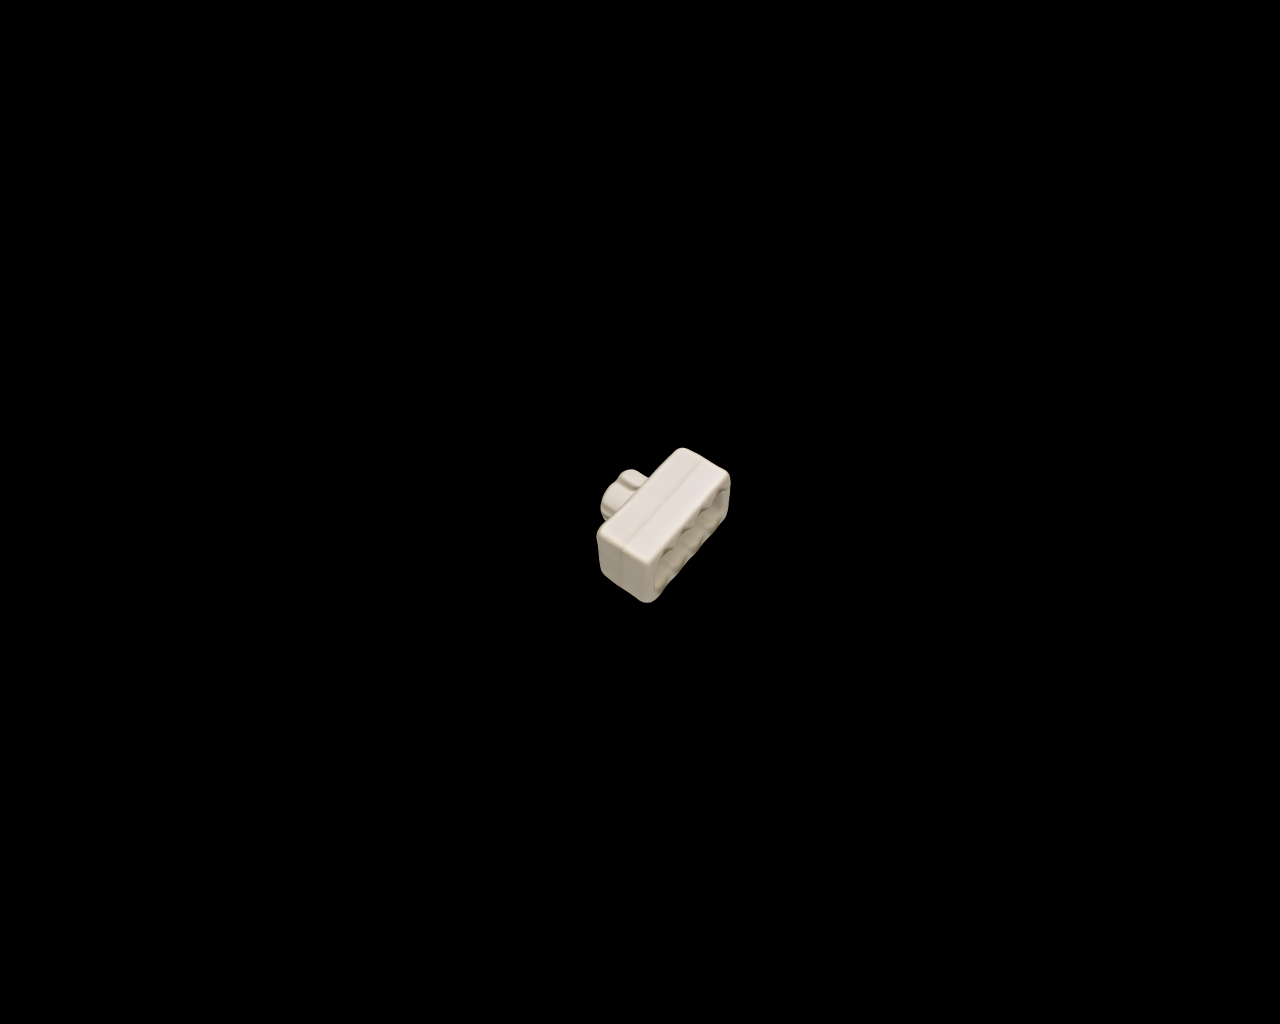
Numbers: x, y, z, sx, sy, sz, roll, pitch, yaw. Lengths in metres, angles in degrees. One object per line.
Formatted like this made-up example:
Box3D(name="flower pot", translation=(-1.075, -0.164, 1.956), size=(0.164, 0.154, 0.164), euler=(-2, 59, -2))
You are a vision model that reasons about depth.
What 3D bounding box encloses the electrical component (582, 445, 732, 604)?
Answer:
Box3D(name="electrical component", translation=(0.001, -0.003, 0.650), size=(0.076, 0.083, 0.047), euler=(33, -28, 20))
